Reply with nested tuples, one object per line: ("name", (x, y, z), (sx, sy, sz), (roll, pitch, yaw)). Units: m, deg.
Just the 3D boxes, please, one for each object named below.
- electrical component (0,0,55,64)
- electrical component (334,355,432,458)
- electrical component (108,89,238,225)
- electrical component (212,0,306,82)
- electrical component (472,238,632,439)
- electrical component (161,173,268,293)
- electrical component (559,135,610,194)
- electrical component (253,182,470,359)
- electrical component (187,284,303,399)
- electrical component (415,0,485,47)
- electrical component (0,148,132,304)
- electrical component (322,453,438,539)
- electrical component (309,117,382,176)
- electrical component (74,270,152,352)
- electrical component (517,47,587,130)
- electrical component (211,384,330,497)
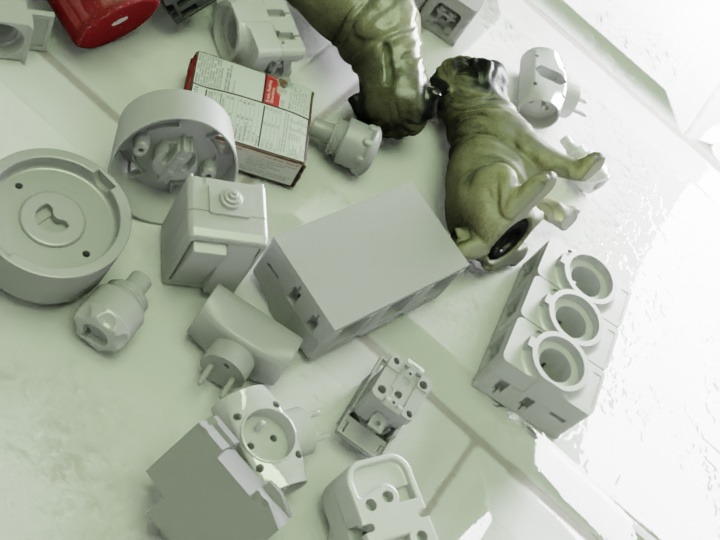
("electrical component", (-0.292, -0.206, 0.868), (0.081, 0.042, 0.063), (2, 59, -27))
("electrical component", (0.021, 0.101, 0.825), (0.042, 0.064, 0.081), (37, 51, -4))
("electrical component", (-0.145, -0.090, 0.839), (0.099, 0.099, 0.064), (11, 51, -21))
("electrical component", (-0.096, -0.215, 0.969), (0.056, 0.050, 0.089), (-8, 65, -32))
("electrical component", (0.171, 0.055, 0.933), (0.089, 0.061, 0.150), (33, 51, -5))
("electrical component", (-0.109, -0.027, 0.816), (0.062, 0.096, 0.061), (7, 60, -24))
("electrical component", (0.222, -0.108, 1.079), (0.035, 0.035, 0.061), (-19, 68, -35))
("electrical component", (0.000, 0.000, 0.878), (0.150, 0.061, 0.089), (-24, 74, -36))
("electrical component", (-0.094, 0.061, 0.802), (0.077, 0.044, 0.079), (34, 51, -5))
("electrical component", (0.062, -0.315, 1.107), (0.150, 0.061, 0.089), (32, 51, -6))
("electrical component", (-0.226, -0.027, 0.778), (0.108, 0.060, 0.108), (13, 55, -20))
("electrical component", (0.014, 0.188, 0.769), (0.054, 0.059, 0.095), (-8, 65, -31))
("electrical component", (-0.014, -0.115, 0.955), (0.062, 0.048, 0.048), (24, 52, -4))
("electrical component", (-0.175, 0.026, 0.783), (0.043, 0.043, 0.062), (36, 50, -3))
("electrical component", (0.200, -0.180, 1.106), (0.079, 0.043, 0.077), (21, 53, -15))
("electrical component", (-0.058, 0.122, 0.783), (0.079, 0.044, 0.077), (-14, 68, -34))
